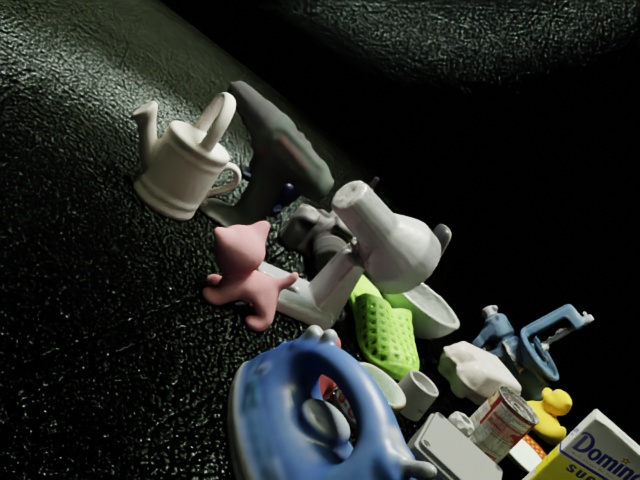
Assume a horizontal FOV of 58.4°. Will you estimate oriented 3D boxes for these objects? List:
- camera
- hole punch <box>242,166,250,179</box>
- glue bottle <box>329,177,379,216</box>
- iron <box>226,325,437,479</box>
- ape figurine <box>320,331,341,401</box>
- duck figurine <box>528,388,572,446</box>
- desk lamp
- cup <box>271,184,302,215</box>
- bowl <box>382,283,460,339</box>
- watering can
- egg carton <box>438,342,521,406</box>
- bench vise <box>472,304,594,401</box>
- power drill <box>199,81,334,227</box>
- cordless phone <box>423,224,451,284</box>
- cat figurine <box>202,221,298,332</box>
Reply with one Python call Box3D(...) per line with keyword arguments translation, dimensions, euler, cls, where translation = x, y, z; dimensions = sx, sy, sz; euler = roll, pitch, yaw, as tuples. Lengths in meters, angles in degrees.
Box3D(translation=(0.010, 0.004, 1.043), dimensions=(0.143, 0.100, 0.137), euler=(33, 16, -12), cls="camera")
Box3D(translation=(-0.106, -0.161, 1.282), dimensions=(0.101, 0.091, 0.108), euler=(35, 16, -5), cls="hole punch")
Box3D(translation=(0.073, -0.068, 1.250), dimensions=(0.078, 0.173, 0.037), euler=(25, 20, -37), cls="glue bottle")
Box3D(translation=(0.000, 0.158, 0.511), dimensions=(0.119, 0.141, 0.257), euler=(24, 20, -38), cls="iron")
Box3D(translation=(-0.008, 0.140, 0.635), dimensions=(0.078, 0.092, 0.076), euler=(36, 16, -4), cls="ape figurine")
Box3D(translation=(0.434, 0.322, 1.069), dimensions=(0.078, 0.086, 0.104), euler=(31, 17, -19), cls="duck figurine")
Box3D(translation=(0.045, 0.028, 0.841), dimensions=(0.204, 0.213, 0.117), euler=(27, 18, -30), cls="desk lamp")
Box3D(translation=(-0.082, -0.093, 1.132), dimensions=(0.092, 0.095, 0.117), euler=(32, 16, -17), cls="cup")
Box3D(translation=(0.175, 0.133, 1.077), dimensions=(0.168, 0.074, 0.167), euler=(34, 16, -11), cls="bowl")
Box3D(translation=(-0.190, -0.135, 0.840), dimensions=(0.174, 0.194, 0.100), euler=(19, 24, -48), cls="watering can")
Box3D(translation=(0.279, 0.241, 1.002), dimensions=(0.151, 0.069, 0.107), euler=(27, 19, -32), cls="egg carton")
Box3D(translation=(0.430, 0.197, 1.170), dimensions=(0.207, 0.219, 0.122), euler=(41, 16, 14), cls="bench vise")
Box3D(translation=(-0.103, -0.113, 0.936), dimensions=(0.229, 0.208, 0.076), euler=(37, 16, -1), cls="power drill")
Box3D(translation=(0.203, 0.031, 1.221), dimensions=(0.094, 0.185, 0.147), euler=(27, 18, -31), cls="cordless phone")
Box3D(translation=(-0.088, 0.034, 0.718), dimensions=(0.128, 0.117, 0.067), euler=(33, 16, -14), cls="cat figurine")
